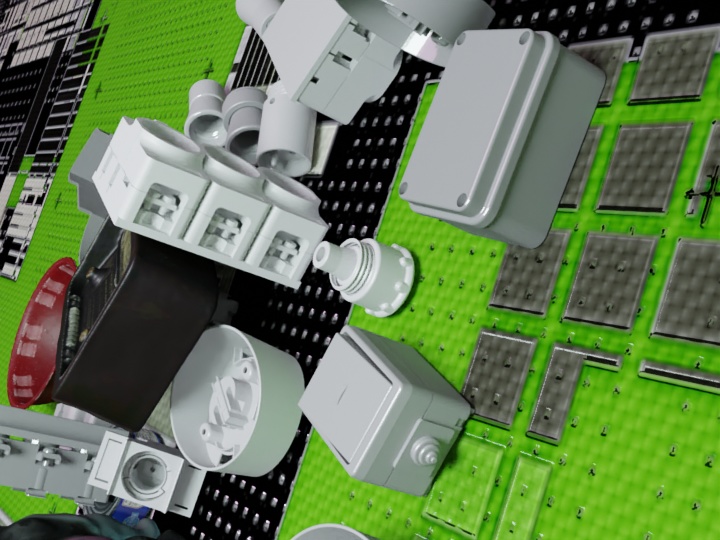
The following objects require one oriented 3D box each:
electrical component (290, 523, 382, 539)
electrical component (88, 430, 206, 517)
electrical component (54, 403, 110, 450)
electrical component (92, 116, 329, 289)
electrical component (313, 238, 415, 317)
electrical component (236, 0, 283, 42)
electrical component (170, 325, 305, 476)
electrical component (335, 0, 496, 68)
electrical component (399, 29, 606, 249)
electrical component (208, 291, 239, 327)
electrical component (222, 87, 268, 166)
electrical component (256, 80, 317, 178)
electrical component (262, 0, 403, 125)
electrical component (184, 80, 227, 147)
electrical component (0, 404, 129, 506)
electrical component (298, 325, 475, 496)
[{"bbox_3d":[-0.002,0.188,0.568,0.099,0.064,0.099,-33,46,42],"label":"electrical component"},{"bbox_3d":[-0.159,0.153,0.817,0.064,0.081,0.042,139,151,-83],"label":"electrical component"},{"bbox_3d":[-0.250,0.154,0.966,0.078,0.058,0.057,-16,55,52],"label":"electrical component"},{"bbox_3d":[-0.107,-0.053,0.789,0.061,0.150,0.089,-61,33,13],"label":"electrical component"},{"bbox_3d":[0.000,0.000,0.680,0.048,0.062,0.048,-33,46,43],"label":"electrical component"},{"bbox_3d":[-0.081,-0.226,0.958,0.044,0.044,0.065,-55,39,20],"label":"electrical component"},{"bbox_3d":[-0.086,0.093,0.750,0.099,0.064,0.099,-34,44,42],"label":"electrical component"},{"bbox_3d":[0.036,-0.172,0.699,0.064,0.099,0.099,-53,34,11],"label":"electrical component"},{"bbox_3d":[0.079,-0.076,0.614,0.078,0.057,0.113,19,87,58],"label":"electrical component"},{"bbox_3d":[-0.128,0.050,0.861,0.081,0.042,0.063,-17,56,51],"label":"electrical component"},{"bbox_3d":[-0.093,-0.122,0.910,0.045,0.045,0.055,-45,38,32],"label":"electrical component"},{"bbox_3d":[-0.056,-0.119,0.854,0.043,0.043,0.081,-26,51,47],"label":"electrical component"},{"bbox_3d":[0.011,-0.212,0.793,0.186,0.060,0.105,-53,35,23],"label":"electrical component"},{"bbox_3d":[-0.142,-0.148,1.002,0.044,0.044,0.065,-48,32,29],"label":"electrical component"},{"bbox_3d":[-0.254,0.145,0.848,0.079,0.121,0.063,-6,69,55],"label":"electrical component"},{"bbox_3d":[0.013,0.081,0.613,0.061,0.061,0.096,-62,32,10],"label":"electrical component"}]
